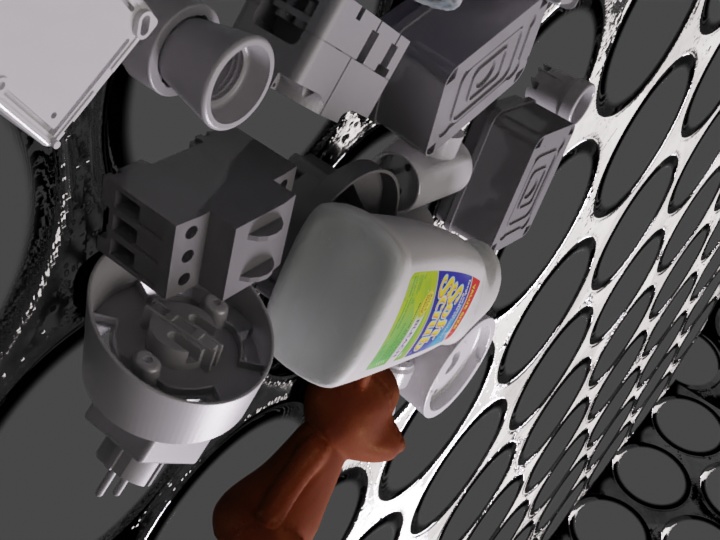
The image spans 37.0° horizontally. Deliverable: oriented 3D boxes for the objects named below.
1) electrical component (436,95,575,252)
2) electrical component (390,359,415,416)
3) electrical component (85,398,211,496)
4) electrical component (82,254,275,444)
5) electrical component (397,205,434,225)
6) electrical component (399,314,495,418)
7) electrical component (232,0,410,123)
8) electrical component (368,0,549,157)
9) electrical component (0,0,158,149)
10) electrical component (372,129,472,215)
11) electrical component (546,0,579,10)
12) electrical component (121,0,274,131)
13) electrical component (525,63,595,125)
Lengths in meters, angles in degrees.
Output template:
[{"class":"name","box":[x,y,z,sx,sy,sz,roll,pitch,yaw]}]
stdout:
[{"class":"electrical component","box":[0.117,-0.080,0.878,0.078,0.057,0.113,-26,143,-52]},{"class":"electrical component","box":[0.019,0.094,0.930,0.045,0.045,0.055,-20,138,-56]},{"class":"electrical component","box":[-0.128,0.100,0.628,0.076,0.047,0.066,-57,158,2]},{"class":"electrical component","box":[-0.094,0.037,0.551,0.099,0.099,0.064,-32,154,-46]},{"class":"electrical component","box":[0.000,0.000,0.749,0.138,0.052,0.073,-48,156,-20]},{"class":"electrical component","box":[0.068,0.073,0.981,0.108,0.060,0.108,-45,155,-27]},{"class":"electrical component","box":[-0.022,-0.113,0.551,0.055,0.050,0.089,-60,158,9]},{"class":"electrical component","box":[0.057,-0.135,0.665,0.113,0.057,0.078,-42,160,-32]},{"class":"electrical component","box":[-0.123,-0.095,0.350,0.061,0.061,0.096,-53,159,-6]},{"class":"electrical component","box":[0.048,-0.083,0.745,0.077,0.044,0.079,-24,142,-53]},{"class":"electrical component","box":[0.099,-0.206,0.612,0.099,0.100,0.048,-65,170,21]},{"class":"electrical component","box":[-0.072,-0.093,0.467,0.045,0.055,0.045,-45,155,-27]},{"class":"electrical component","box":[0.168,-0.148,0.903,0.040,0.046,0.040,-45,155,-27]}]
